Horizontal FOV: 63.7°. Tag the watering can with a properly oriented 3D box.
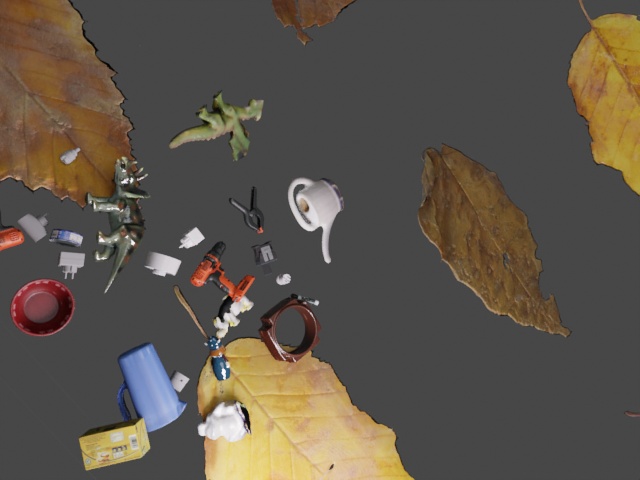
[{"bbox_3d":[0.006,-0.102,2.027,0.227,0.103,0.346,-35,99,-34],"label":"watering can"}]

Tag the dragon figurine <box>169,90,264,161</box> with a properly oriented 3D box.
[{"bbox_3d":[-0.345,-0.394,1.866,0.239,0.122,0.417,48,60,-26],"label":"dragon figurine"}]

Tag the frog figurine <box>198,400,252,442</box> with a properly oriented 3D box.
[{"bbox_3d":[-0.315,0.605,1.696,0.159,0.124,0.136,-23,105,2],"label":"frog figurine"}]
